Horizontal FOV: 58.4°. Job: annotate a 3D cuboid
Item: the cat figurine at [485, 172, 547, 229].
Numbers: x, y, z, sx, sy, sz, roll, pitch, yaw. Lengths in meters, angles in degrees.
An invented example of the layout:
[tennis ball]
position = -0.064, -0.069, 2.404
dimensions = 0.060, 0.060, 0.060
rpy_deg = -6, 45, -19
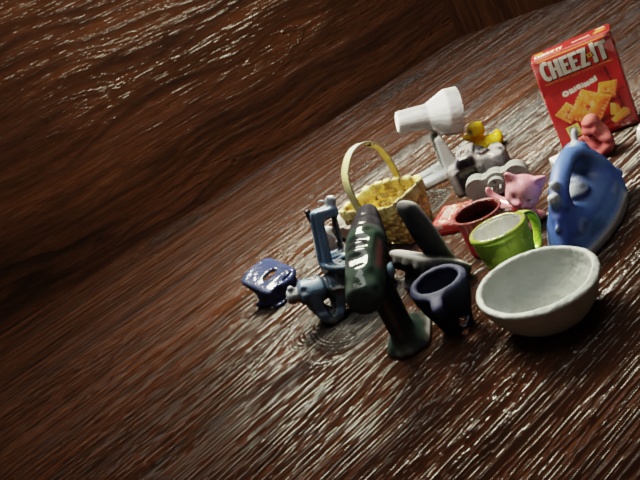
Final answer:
[cat figurine]
position = 0.362, -0.080, 1.061
dimensions = 0.067, 0.118, 0.127
rpy_deg = -39, 21, -25

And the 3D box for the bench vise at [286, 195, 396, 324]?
[bench vise]
position = 0.022, 0.040, 1.089
dimensions = 0.208, 0.220, 0.121
rpy_deg = -37, 20, -22

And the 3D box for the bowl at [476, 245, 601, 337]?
[bowl]
position = 0.307, 0.082, 0.788
dimensions = 0.167, 0.075, 0.167
rpy_deg = -26, 19, 10

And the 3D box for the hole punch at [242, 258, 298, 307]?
[hole punch]
position = -0.111, 0.096, 1.343
dimensions = 0.100, 0.091, 0.109
rpy_deg = -8, 28, 48

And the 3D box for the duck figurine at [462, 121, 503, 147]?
[duck figurine]
position = 0.430, -0.277, 1.529
dimensions = 0.104, 0.086, 0.077
rpy_deg = -23, 20, 19

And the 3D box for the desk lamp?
[desk lamp]
position = 0.298, -0.267, 1.495
dimensions = 0.203, 0.214, 0.118
rpy_deg = -27, 19, 7

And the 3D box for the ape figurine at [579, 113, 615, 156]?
[ape figurine]
position = 0.556, -0.213, 1.163
dimensions = 0.076, 0.092, 0.077
rpy_deg = -33, 19, -11

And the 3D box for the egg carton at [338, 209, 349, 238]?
[egg carton]
position = 0.107, -0.065, 1.476
dimensions = 0.150, 0.069, 0.107
rpy_deg = -39, 21, -26

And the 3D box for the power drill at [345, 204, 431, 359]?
[power drill]
position = 0.101, 0.070, 0.910
dimensions = 0.075, 0.209, 0.230
rpy_deg = -22, 20, 20

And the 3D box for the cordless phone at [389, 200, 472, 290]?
[cordless phone]
position = 0.173, 0.003, 1.017
dimensions = 0.094, 0.185, 0.147
rpy_deg = -37, 20, -22

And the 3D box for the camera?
[camera]
position = 0.376, -0.188, 1.351
dimensions = 0.142, 0.101, 0.137
rpy_deg = -19, 21, 29

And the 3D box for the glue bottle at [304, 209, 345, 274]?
[glue bottle]
position = 0.012, 0.005, 1.270
dimensions = 0.078, 0.173, 0.037
rpy_deg = -38, 20, -23

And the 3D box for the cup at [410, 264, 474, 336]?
[cup]
position = 0.194, 0.103, 0.866
dimensions = 0.091, 0.095, 0.118
rpy_deg = -22, 20, 21

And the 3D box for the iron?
[iron]
position = 0.411, -0.073, 0.933
dimensions = 0.118, 0.142, 0.259
rpy_deg = -12, 25, 42
